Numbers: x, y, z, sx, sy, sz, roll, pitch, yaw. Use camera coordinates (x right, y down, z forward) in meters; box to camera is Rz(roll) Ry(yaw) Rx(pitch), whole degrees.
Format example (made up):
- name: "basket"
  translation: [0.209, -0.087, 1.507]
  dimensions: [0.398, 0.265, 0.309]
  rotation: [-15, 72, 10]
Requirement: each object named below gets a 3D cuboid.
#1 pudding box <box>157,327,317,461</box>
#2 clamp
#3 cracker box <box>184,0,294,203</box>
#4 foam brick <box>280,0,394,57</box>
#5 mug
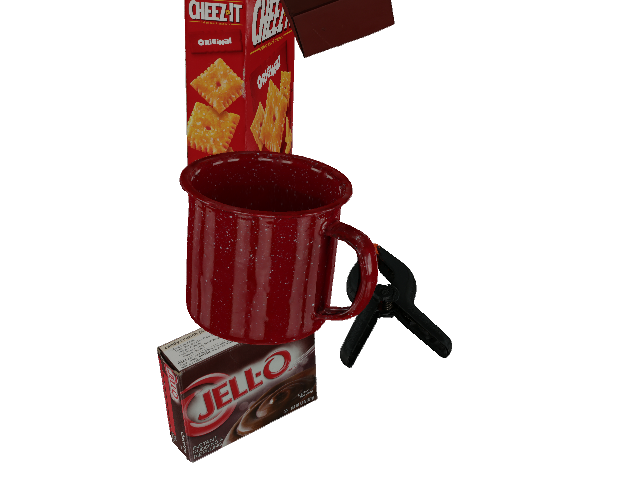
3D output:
- name: "pudding box"
  translation: [-0.057, 0.096, 0.768]
  dimensions: [0.113, 0.090, 0.039]
  rotation: [-25, 44, -27]
- name: "clamp"
  translation: [0.082, 0.072, 1.188]
  dimensions: [0.120, 0.171, 0.039]
  rotation: [5, -43, -3]
- name: "cracker box"
  translation: [-0.076, -0.157, 1.074]
  dimensions: [0.072, 0.214, 0.164]
  rotation: [8, 22, 13]
- name: "foam brick"
  translation: [0.011, -0.185, 0.811]
  dimensions: [0.078, 0.053, 0.051]
  rotation: [-21, -32, -1]
- name: "mug"
  translation: [-0.022, 0.007, 0.582]
  dimensions: [0.117, 0.081, 0.093]
  rotation: [17, 27, 24]
